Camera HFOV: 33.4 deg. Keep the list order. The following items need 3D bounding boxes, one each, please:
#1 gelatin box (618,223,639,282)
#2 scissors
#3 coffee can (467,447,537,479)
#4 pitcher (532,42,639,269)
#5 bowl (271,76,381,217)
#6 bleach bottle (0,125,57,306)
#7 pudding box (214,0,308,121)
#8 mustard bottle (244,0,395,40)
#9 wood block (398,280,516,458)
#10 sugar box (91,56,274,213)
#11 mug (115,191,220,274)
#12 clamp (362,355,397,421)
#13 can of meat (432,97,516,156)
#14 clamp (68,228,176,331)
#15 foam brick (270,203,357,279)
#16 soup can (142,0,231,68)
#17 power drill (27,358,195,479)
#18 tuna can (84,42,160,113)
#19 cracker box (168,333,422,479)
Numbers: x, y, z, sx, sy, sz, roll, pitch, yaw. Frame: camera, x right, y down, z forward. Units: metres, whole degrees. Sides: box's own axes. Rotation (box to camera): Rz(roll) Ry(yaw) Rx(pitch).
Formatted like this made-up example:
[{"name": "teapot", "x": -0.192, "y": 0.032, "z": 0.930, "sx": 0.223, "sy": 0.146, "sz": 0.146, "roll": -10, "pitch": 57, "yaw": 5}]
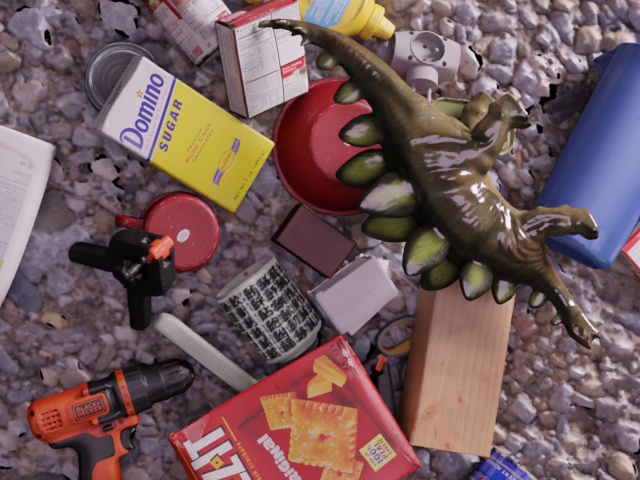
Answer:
[{"name": "gelatin box", "x": 0.406, "y": 0.019, "z": 1.280, "sx": 0.073, "sy": 0.030, "sz": 0.089, "roll": -44, "pitch": 98, "yaw": -8}, {"name": "scissors", "x": 0.164, "y": 0.113, "z": 1.244, "sx": 0.201, "sy": 0.016, "sz": 0.096, "roll": -13, "pitch": 92, "yaw": -9}, {"name": "coffee can", "x": 0.193, "y": 0.322, "z": 1.209, "sx": 0.103, "sy": 0.103, "sz": 0.140, "roll": 42, "pitch": 84, "yaw": -8}, {"name": "pitcher", "x": 0.348, "y": -0.088, "z": 1.214, "sx": 0.145, "sy": 0.149, "sz": 0.243, "roll": 31, "pitch": 89, "yaw": -20}, {"name": "bowl", "x": 0.028, "y": -0.107, "z": 1.198, "sx": 0.162, "sy": 0.055, "sz": 0.162, "roll": 0, "pitch": 91, "yaw": -11}, {"name": "bleach bottle", "x": -0.365, "y": 0.002, "z": 1.126, "sx": 0.102, "sy": 0.068, "sz": 0.251, "roll": 20, "pitch": 90, "yaw": -9}, {"name": "pudding box", "x": -0.061, "y": -0.197, "z": 1.150, "sx": 0.089, "sy": 0.039, "sz": 0.113, "roll": -28, "pitch": 128, "yaw": -28}, {"name": "mustard bottle", "x": -0.002, "y": -0.277, "z": 1.187, "sx": 0.191, "sy": 0.058, "sz": 0.096, "roll": 28, "pitch": 87, "yaw": -9}, {"name": "wood block", "x": 0.151, "y": 0.128, "z": 1.185, "sx": 0.090, "sy": 0.091, "sz": 0.206, "roll": 10, "pitch": 84, "yaw": -7}, {"name": "sugar box", "x": -0.146, "y": -0.112, "z": 1.148, "sx": 0.176, "sy": 0.048, "sz": 0.093, "roll": 31, "pitch": 86, "yaw": -28}, {"name": "mug", "x": -0.163, "y": -0.011, "z": 1.151, "sx": 0.117, "sy": 0.081, "sz": 0.093, "roll": 14, "pitch": 89, "yaw": -10}, {"name": "clamp", "x": 0.015, "y": 0.220, "z": 1.174, "sx": 0.164, "sy": 0.036, "sz": 0.210, "roll": 20, "pitch": 80, "yaw": -5}, {"name": "can of meat", "x": 0.159, "y": -0.124, "z": 1.205, "sx": 0.102, "sy": 0.084, "sz": 0.057, "roll": 4, "pitch": 90, "yaw": -10}, {"name": "clamp", "x": -0.192, "y": 0.040, "z": 1.117, "sx": 0.120, "sy": 0.172, "sz": 0.039, "roll": 49, "pitch": 58, "yaw": -18}, {"name": "foam brick", "x": -0.008, "y": 0.001, "z": 1.194, "sx": 0.078, "sy": 0.053, "sz": 0.051, "roll": 35, "pitch": 85, "yaw": -8}, {"name": "soup can", "x": -0.139, "y": -0.247, "z": 1.158, "sx": 0.068, "sy": 0.068, "sz": 0.102, "roll": -41, "pitch": 98, "yaw": -7}, {"name": "power drill", "x": -0.206, "y": 0.235, "z": 1.162, "sx": 0.184, "sy": 0.057, "sz": 0.187, "roll": -17, "pitch": 92, "yaw": -9}, {"name": "tuna can", "x": -0.214, "y": -0.172, "z": 1.164, "sx": 0.086, "sy": 0.034, "sz": 0.086, "roll": 0, "pitch": 91, "yaw": -10}, {"name": "cracker box", "x": -0.027, "y": 0.221, "z": 1.116, "sx": 0.213, "sy": 0.072, "sz": 0.164, "roll": -30, "pitch": 83, "yaw": -7}]
